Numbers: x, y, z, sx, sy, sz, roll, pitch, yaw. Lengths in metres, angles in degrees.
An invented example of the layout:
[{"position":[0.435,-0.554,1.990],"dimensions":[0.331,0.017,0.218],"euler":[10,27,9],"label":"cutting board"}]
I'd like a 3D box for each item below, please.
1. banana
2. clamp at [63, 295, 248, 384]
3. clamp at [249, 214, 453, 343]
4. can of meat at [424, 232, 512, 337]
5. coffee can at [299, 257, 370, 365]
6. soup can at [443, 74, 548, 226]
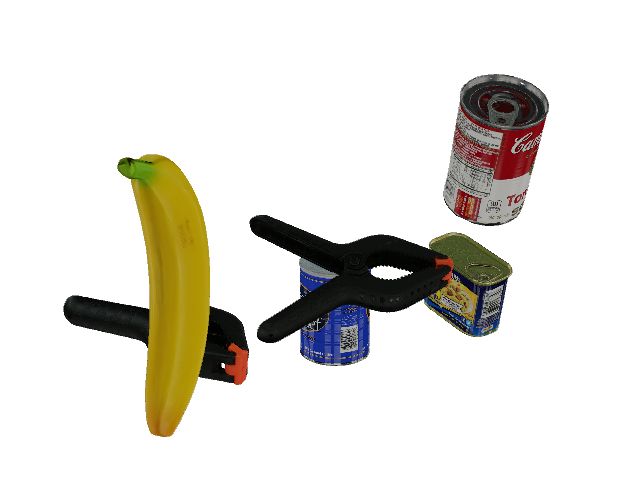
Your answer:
[{"position":[-0.094,0.025,0.645],"dimensions":[0.037,0.198,0.069],"euler":[15,35,28],"label":"banana"},{"position":[-0.115,0.065,0.886],"dimensions":[0.172,0.039,0.120],"euler":[24,39,29],"label":"clamp"},{"position":[0.028,0.041,1.067],"dimensions":[0.210,0.164,0.036],"euler":[3,-44,-1],"label":"clamp"},{"position":[0.170,0.053,1.246],"dimensions":[0.057,0.084,0.102],"euler":[-20,41,-32],"label":"can of meat"},{"position":[0.021,0.094,1.525],"dimensions":[0.103,0.140,0.103],"euler":[0,20,0],"label":"coffee can"},{"position":[0.136,-0.070,0.844],"dimensions":[0.068,0.102,0.068],"euler":[2,43,-3],"label":"soup can"}]
